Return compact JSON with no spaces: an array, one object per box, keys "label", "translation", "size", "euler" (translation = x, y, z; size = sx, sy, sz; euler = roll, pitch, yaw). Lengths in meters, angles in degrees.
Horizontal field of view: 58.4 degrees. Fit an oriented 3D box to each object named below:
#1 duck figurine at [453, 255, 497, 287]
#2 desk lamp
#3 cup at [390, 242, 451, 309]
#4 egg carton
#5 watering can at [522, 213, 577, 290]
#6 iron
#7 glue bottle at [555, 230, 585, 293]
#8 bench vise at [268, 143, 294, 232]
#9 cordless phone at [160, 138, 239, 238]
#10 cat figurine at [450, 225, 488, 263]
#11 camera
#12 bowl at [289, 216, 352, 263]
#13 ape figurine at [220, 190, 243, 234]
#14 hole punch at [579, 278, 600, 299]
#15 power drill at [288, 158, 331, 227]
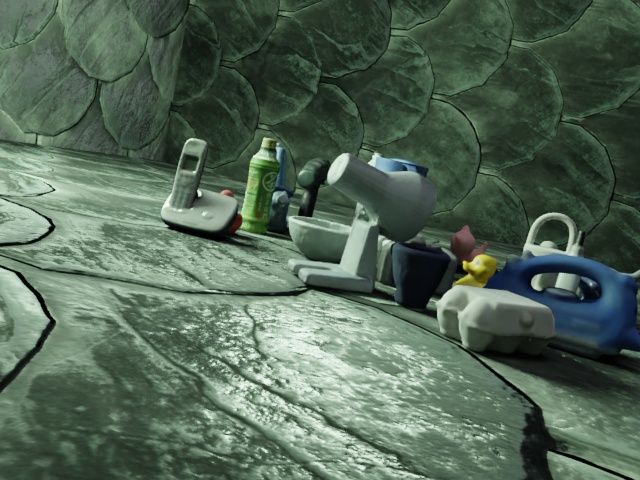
[{"label":"duck figurine","translation":[0.315,0.073,1.099],"size":[0.104,0.086,0.077],"euler":[13,7,5]},{"label":"desk lamp","translation":[0.073,-0.026,0.945],"size":[0.204,0.213,0.117],"euler":[9,8,-26]},{"label":"cup","translation":[0.143,0.055,0.906],"size":[0.092,0.095,0.117],"euler":[7,9,-33]},{"label":"egg carton","translation":[0.234,0.107,0.762],"size":[0.151,0.069,0.107],"euler":[8,8,-28]},{"label":"watering can","translation":[0.476,0.038,1.209],"size":[0.101,0.194,0.173],"euler":[12,7,-1]},{"label":"iron","translation":[0.359,0.083,0.875],"size":[0.257,0.141,0.119],"euler":[15,8,22]},{"label":"glue bottle","translation":[0.446,0.066,1.021],"size":[0.037,0.173,0.078],"euler":[16,8,26]},{"label":"bench vise","translation":[-0.104,-0.136,1.474],"size":[0.122,0.220,0.206],"euler":[7,9,-38]},{"label":"cordless phone","translation":[-0.232,-0.105,1.154],"size":[0.147,0.185,0.094],"euler":[13,7,9]},{"label":"cat figurine","translation":[0.377,0.023,1.459],"size":[0.128,0.118,0.067],"euler":[8,8,-28]},{"label":"camera","translation":[0.176,0.035,1.098],"size":[0.143,0.101,0.136],"euler":[11,7,-9]},{"label":"bowl","translation":[0.011,0.004,1.160],"size":[0.167,0.075,0.167],"euler":[12,7,-1]},{"label":"ape figurine","translation":[-0.205,-0.062,1.236],"size":[0.077,0.092,0.076],"euler":[13,7,8]},{"label":"hole punch","translation":[0.536,0.118,1.103],"size":[0.101,0.091,0.108],"euler":[12,7,1]},{"label":"power drill","translation":[-0.024,-0.127,1.582],"size":[0.075,0.208,0.230],"euler":[13,7,8]}]
